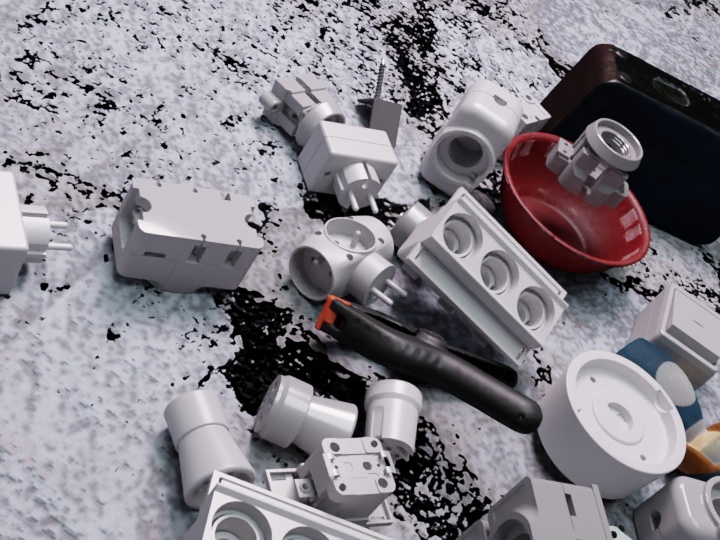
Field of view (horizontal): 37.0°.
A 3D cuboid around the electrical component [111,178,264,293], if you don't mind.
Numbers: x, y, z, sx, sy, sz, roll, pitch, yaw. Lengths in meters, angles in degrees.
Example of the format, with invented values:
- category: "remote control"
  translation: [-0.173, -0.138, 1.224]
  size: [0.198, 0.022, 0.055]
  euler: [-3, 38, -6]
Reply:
- category: "electrical component"
  translation: [-0.122, -0.021, 0.746]
  size: [0.089, 0.055, 0.050]
  euler: [8, 47, -30]

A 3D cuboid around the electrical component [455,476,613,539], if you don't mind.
- category: "electrical component"
  translation: [0.107, 0.229, 0.627]
  size: [0.060, 0.105, 0.186]
  euler: [14, 44, -24]

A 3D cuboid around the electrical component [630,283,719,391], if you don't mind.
- category: "electrical component"
  translation: [0.282, 0.058, 0.951]
  size: [0.062, 0.061, 0.096]
  euler: [35, 40, -2]

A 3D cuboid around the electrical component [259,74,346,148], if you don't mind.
- category: "electrical component"
  translation: [-0.045, -0.134, 0.919]
  size: [0.066, 0.048, 0.055]
  euler: [-18, 56, -44]

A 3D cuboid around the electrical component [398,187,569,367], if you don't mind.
- category: "electrical component"
  translation: [0.093, 0.008, 0.836]
  size: [0.121, 0.063, 0.078]
  euler: [44, 62, -12]

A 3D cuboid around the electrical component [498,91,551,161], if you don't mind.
- category: "electrical component"
  translation: [0.148, -0.139, 1.051]
  size: [0.066, 0.055, 0.048]
  euler: [-21, 66, -45]

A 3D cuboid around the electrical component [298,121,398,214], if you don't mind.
- category: "electrical component"
  translation: [-0.005, -0.077, 0.888]
  size: [0.066, 0.047, 0.076]
  euler: [5, 49, -32]

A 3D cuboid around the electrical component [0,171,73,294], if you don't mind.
- category: "electrical component"
  translation: [-0.222, -0.024, 0.684]
  size: [0.077, 0.047, 0.065]
  euler: [3, 50, -34]

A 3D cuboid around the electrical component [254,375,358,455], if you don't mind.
- category: "electrical component"
  translation: [-0.036, 0.098, 0.701]
  size: [0.055, 0.045, 0.045]
  euler: [26, 41, -12]

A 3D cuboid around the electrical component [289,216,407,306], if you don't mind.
- category: "electrical component"
  translation: [0.000, 0.000, 0.814]
  size: [0.079, 0.044, 0.077]
  euler: [37, 38, 21]

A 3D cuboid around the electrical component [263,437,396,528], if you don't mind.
- category: "electrical component"
  translation: [-0.014, 0.135, 0.666]
  size: [0.081, 0.063, 0.042]
  euler: [3, 49, -32]

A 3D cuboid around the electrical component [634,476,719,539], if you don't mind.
- category: "electrical component"
  translation: [0.264, 0.194, 0.808]
  size: [0.095, 0.059, 0.053]
  euler: [18, 43, -20]

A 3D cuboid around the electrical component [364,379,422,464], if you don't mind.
- category: "electrical component"
  translation: [0.022, 0.105, 0.739]
  size: [0.040, 0.040, 0.046]
  euler: [22, 47, -16]

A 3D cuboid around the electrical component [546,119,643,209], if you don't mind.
- category: "electrical component"
  translation: [0.217, -0.099, 0.972]
  size: [0.078, 0.057, 0.058]
  euler: [31, 41, -7]

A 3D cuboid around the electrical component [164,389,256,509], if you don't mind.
- category: "electrical component"
  translation: [-0.095, 0.106, 0.655]
  size: [0.044, 0.044, 0.065]
  euler: [1, 47, -35]

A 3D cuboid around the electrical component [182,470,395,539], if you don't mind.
- category: "electrical component"
  translation: [-0.041, 0.174, 0.609]
  size: [0.121, 0.063, 0.078]
  euler: [24, 41, -14]

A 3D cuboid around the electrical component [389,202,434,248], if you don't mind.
- category: "electrical component"
  translation: [0.059, -0.021, 0.885]
  size: [0.078, 0.040, 0.040]
  euler: [41, 40, 5]

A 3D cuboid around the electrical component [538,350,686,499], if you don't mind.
- category: "electrical component"
  translation: [0.186, 0.122, 0.821]
  size: [0.108, 0.060, 0.108]
  euler: [19, 43, -19]

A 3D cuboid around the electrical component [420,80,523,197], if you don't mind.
- category: "electrical component"
  translation: [0.098, -0.114, 0.960]
  size: [0.054, 0.095, 0.059]
  euler: [33, 40, -4]
